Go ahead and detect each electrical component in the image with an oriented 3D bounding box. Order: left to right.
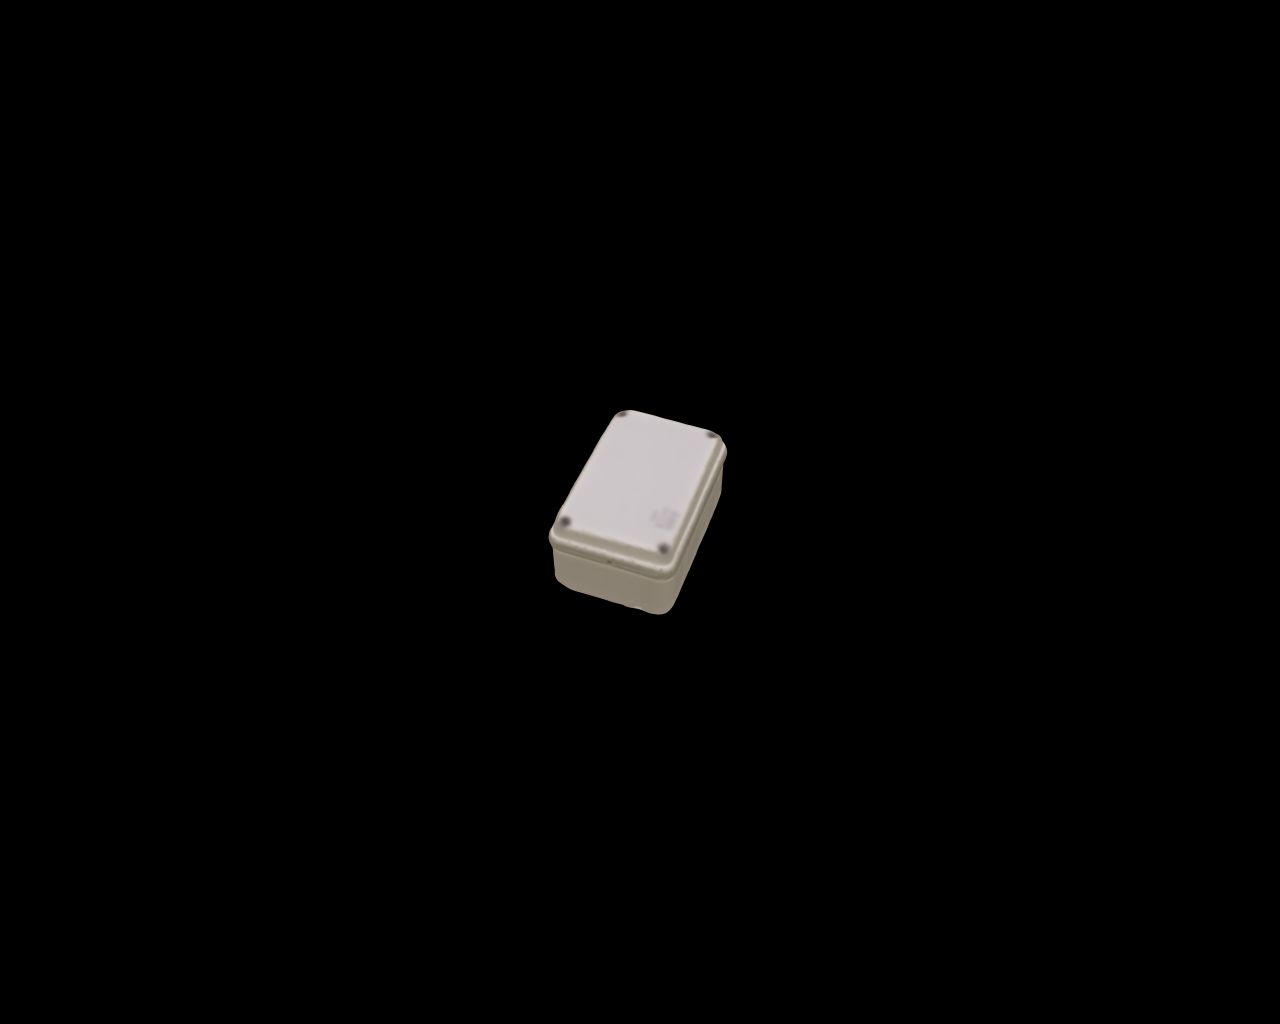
[{"bbox_3d":[0.001,-0.003,0.650,0.078,0.113,0.057,16,-39,13],"label":"electrical component"}]
